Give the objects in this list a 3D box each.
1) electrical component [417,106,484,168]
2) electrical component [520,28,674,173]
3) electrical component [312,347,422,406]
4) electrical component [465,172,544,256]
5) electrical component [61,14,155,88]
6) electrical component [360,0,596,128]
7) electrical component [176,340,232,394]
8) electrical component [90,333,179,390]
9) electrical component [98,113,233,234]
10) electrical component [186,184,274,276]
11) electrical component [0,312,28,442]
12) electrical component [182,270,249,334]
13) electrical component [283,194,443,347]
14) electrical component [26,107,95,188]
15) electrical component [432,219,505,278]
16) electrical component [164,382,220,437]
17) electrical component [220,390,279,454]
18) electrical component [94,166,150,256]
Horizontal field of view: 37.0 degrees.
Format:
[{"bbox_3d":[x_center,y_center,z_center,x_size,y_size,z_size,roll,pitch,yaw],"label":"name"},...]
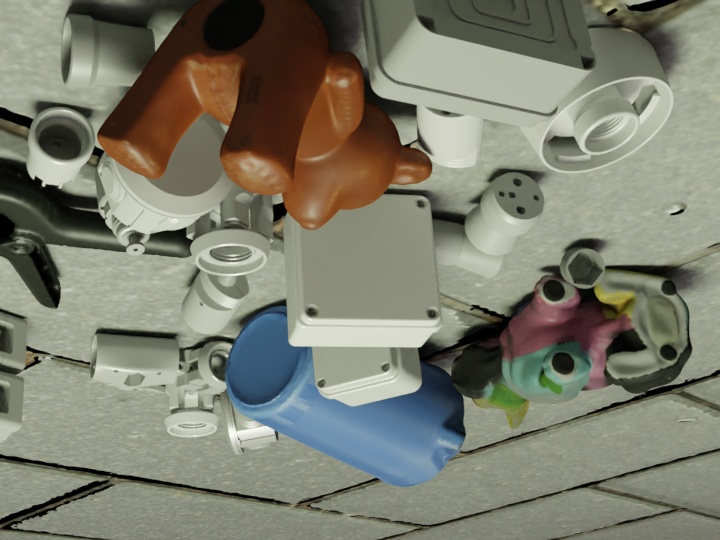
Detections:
[{"bbox_3d":[0.058,-0.095,0.696,0.043,0.043,0.081,-5,155,1],"label":"electrical component"},{"bbox_3d":[0.146,-0.109,0.685,0.099,0.064,0.099,-15,150,-9],"label":"electrical component"},{"bbox_3d":[0.002,0.051,0.911,0.078,0.113,0.057,-16,155,22],"label":"electrical component"},{"bbox_3d":[0.109,-0.042,0.813,0.045,0.045,0.055,3,153,-17],"label":"electrical component"},{"bbox_3d":[-0.142,-0.122,0.607,0.046,0.040,0.040,1,155,-24],"label":"electrical component"},{"bbox_3d":[0.062,-0.129,0.584,0.113,0.078,0.057,8,149,-25],"label":"electrical component"},{"bbox_3d":[-0.146,0.097,1.058,0.066,0.048,0.055,15,155,-35],"label":"electrical component"},{"bbox_3d":[-0.221,0.092,1.035,0.077,0.043,0.079,6,153,-21],"label":"electrical component"},{"bbox_3d":[-0.124,-0.065,0.684,0.080,0.080,0.051,9,157,-27],"label":"electrical component"},{"bbox_3d":[-0.095,-0.032,0.783,0.058,0.057,0.078,-19,151,27],"label":"electrical component"},{"bbox_3d":[-0.383,0.113,0.976,0.186,0.105,0.060,-21,151,30],"label":"electrical component"},{"bbox_3d":[-0.119,0.018,0.900,0.043,0.043,0.081,6,153,-21],"label":"electrical component"},{"bbox_3d":[0.000,0.000,0.809,0.109,0.108,0.056,1,157,-14],"label":"electrical component"},{"bbox_3d":[-0.194,-0.077,0.692,0.040,0.040,0.046,6,158,-22],"label":"electrical component"},{"bbox_3d":[0.079,-0.020,0.861,0.065,0.044,0.044,9,152,-17],"label":"electrical component"},{"bbox_3d":[-0.177,0.141,1.131,0.058,0.057,0.078,-2,154,-7],"label":"electrical component"},{"bbox_3d":[-0.118,0.152,1.142,0.051,0.080,0.080,-10,155,-2],"label":"electrical component"},{"bbox_3d":[-0.157,-0.044,0.730,0.040,0.078,0.040,-11,144,-8],"label":"electrical component"}]
